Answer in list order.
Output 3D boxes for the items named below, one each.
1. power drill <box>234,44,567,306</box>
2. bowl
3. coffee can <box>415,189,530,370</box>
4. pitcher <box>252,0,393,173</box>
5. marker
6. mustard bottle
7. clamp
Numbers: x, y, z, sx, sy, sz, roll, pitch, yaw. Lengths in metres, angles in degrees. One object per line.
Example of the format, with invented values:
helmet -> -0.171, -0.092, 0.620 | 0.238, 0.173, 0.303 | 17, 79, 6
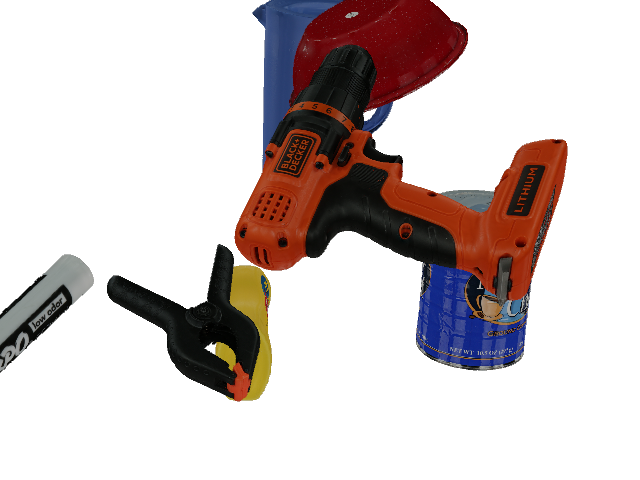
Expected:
power drill -> 0.057, -0.044, 0.686 | 0.188, 0.184, 0.057 | 13, -32, 17
bowl -> 0.038, -0.166, 0.890 | 0.162, 0.055, 0.162 | -20, 28, 11
coffee can -> 0.144, 0.035, 0.988 | 0.103, 0.140, 0.103 | 2, 20, -1
pitcher -> 0.000, -0.175, 1.319 | 0.144, 0.243, 0.149 | -9, 28, -29
marker -> -0.139, 0.049, 0.440 | 0.020, 0.020, 0.121 | 0, 36, 39
mustard bottle -> -0.082, 0.082, 1.155 | 0.058, 0.096, 0.191 | -1, 27, -3
clamp -> -0.097, 0.067, 0.935 | 0.120, 0.039, 0.172 | -29, 54, -25
